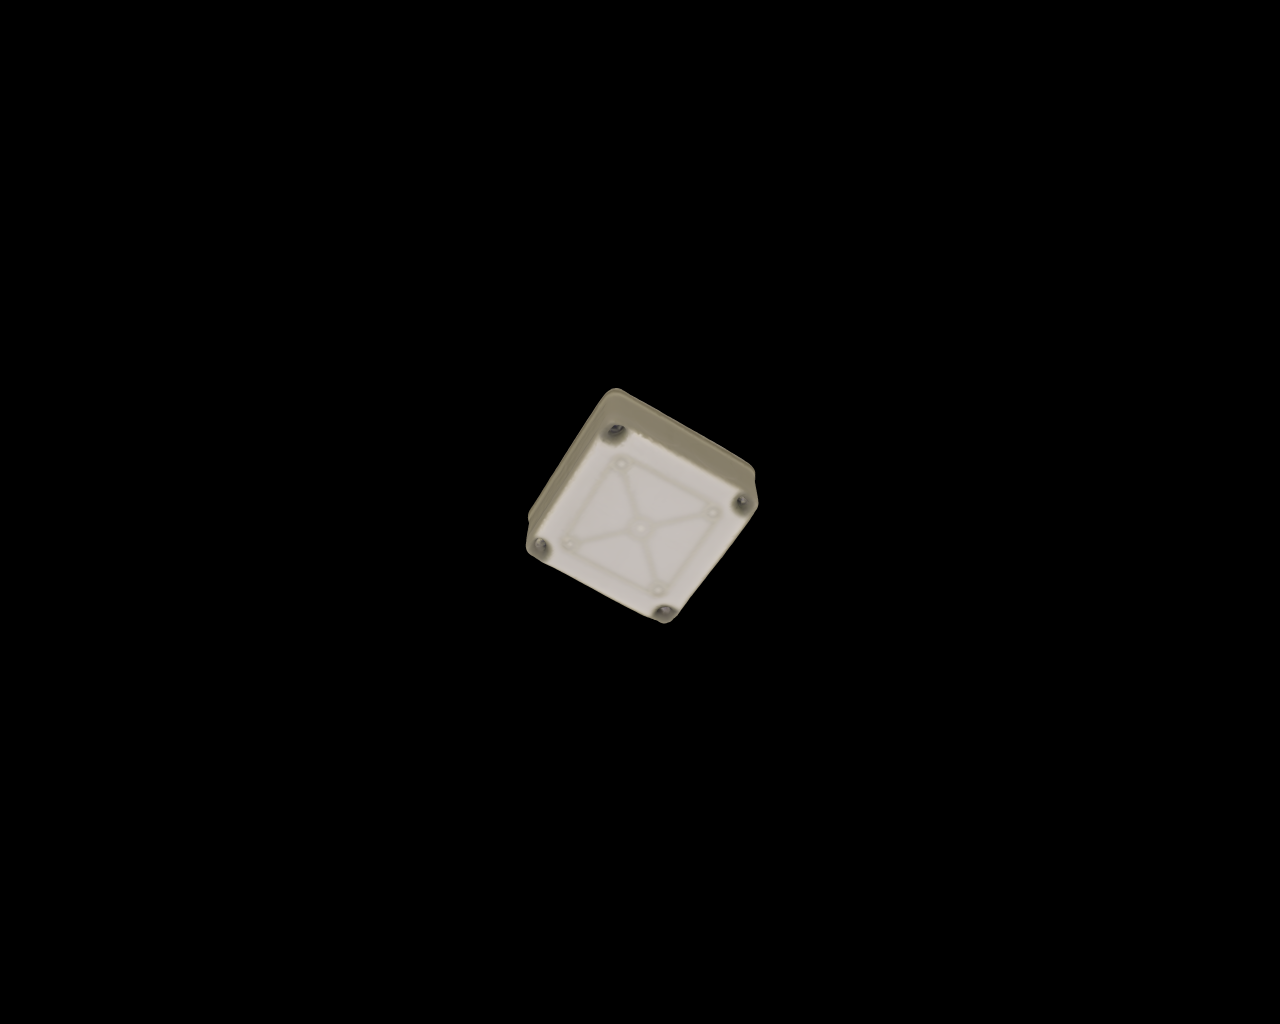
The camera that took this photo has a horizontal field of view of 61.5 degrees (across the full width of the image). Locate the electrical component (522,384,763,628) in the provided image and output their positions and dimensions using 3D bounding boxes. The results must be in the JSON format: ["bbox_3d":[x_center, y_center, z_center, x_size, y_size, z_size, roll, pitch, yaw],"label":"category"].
[{"bbox_3d":[0.001,-0.003,0.650,0.109,0.108,0.056,29,24,-14],"label":"electrical component"}]
